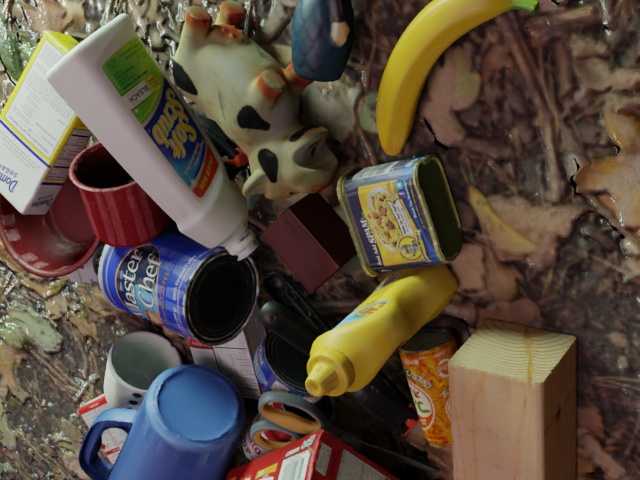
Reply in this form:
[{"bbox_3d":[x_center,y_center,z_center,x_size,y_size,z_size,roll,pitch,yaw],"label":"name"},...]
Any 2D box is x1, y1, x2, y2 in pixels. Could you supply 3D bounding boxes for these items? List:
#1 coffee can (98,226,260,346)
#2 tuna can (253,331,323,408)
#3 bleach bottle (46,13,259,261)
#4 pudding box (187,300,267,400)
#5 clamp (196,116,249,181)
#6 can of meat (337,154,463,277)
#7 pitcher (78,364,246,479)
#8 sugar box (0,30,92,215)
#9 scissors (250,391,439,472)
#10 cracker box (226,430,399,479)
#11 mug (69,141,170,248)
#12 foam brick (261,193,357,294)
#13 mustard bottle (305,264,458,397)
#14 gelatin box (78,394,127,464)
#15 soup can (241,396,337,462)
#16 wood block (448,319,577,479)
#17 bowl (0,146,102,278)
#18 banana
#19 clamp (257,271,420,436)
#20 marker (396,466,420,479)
[{"bbox_3d":[-0.147,0.042,1.108,0.141,0.102,0.103,16,122,40],"label":"coffee can"},{"bbox_3d":[-0.025,0.128,1.092,0.086,0.086,0.034,44,132,9],"label":"tuna can"},{"bbox_3d":[-0.143,-0.088,1.019,0.068,0.102,0.250,-29,107,40],"label":"bleach bottle"},{"bbox_3d":[-0.099,0.118,1.171,0.090,0.039,0.113,1,116,34],"label":"pudding box"},{"bbox_3d":[-0.142,-0.082,1.101,0.172,0.039,0.120,18,133,31],"label":"clamp"},{"bbox_3d":[0.074,-0.023,0.964,0.084,0.057,0.102,-9,108,36],"label":"can of meat"},{"bbox_3d":[-0.172,0.241,1.196,0.145,0.149,0.243,63,147,30],"label":"pitcher"},{"bbox_3d":[-0.292,-0.123,1.137,0.093,0.048,0.176,42,111,21],"label":"sugar box"},{"bbox_3d":[0.015,0.214,1.094,0.201,0.016,0.096,32,130,-19],"label":"scissors"},{"bbox_3d":[0.024,0.292,1.100,0.213,0.072,0.164,36,136,-21],"label":"cracker box"},{"bbox_3d":[-0.208,-0.050,1.087,0.117,0.093,0.081,19,137,29],"label":"mug"},{"bbox_3d":[-0.007,0.001,1.037,0.078,0.051,0.053,50,130,3],"label":"foam brick"},{"bbox_3d":[0.045,0.084,0.949,0.096,0.191,0.058,-33,92,41],"label":"mustard bottle"},{"bbox_3d":[-0.255,0.236,1.347,0.073,0.030,0.089,-28,96,40],"label":"gelatin box"},{"bbox_3d":[-0.035,0.199,1.146,0.068,0.068,0.102,43,130,10],"label":"soup can"},{"bbox_3d":[0.179,0.189,0.975,0.090,0.090,0.206,10,118,31],"label":"wood block"},{"bbox_3d":[-0.286,-0.039,1.192,0.162,0.055,0.162,1,92,27],"label":"bowl"},{"bbox_3d":[0.094,-0.151,0.897,0.069,0.037,0.198,49,131,5],"label":"banana"},{"bbox_3d":[0.016,0.114,1.035,0.210,0.164,0.036,43,97,0],"label":"clamp"},{"bbox_3d":[0.067,0.272,1.144,0.020,0.020,0.121,49,131,5],"label":"marker"}]
